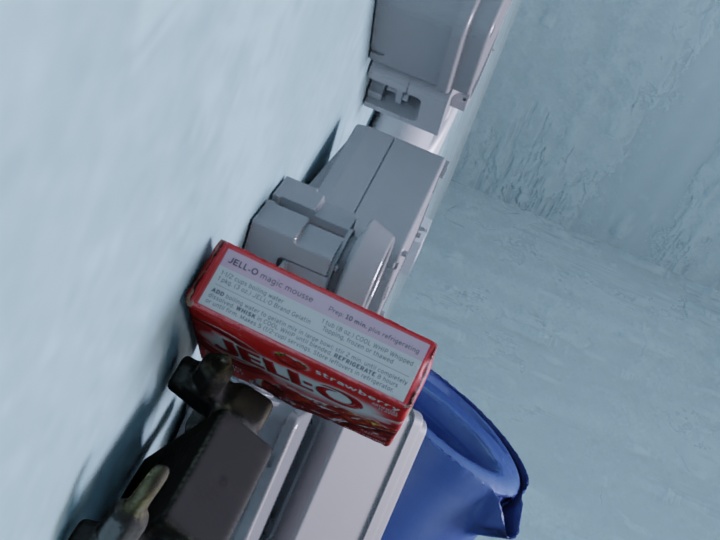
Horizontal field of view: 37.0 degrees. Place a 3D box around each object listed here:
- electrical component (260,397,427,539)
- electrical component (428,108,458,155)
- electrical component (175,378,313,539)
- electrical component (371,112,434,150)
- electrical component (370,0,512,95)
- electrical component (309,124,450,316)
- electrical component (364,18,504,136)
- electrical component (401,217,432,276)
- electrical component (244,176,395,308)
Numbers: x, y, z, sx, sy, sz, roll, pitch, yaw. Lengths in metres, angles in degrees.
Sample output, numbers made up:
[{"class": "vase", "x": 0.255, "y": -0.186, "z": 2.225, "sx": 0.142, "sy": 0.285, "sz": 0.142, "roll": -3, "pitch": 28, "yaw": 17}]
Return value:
[{"class": "electrical component", "x": -0.031, "y": 0.108, "z": 0.587, "sx": 0.109, "sy": 0.056, "sz": 0.108, "roll": 19, "pitch": -96, "yaw": 56}, {"class": "electrical component", "x": 0.049, "y": -0.120, "z": 0.802, "sx": 0.079, "sy": 0.043, "sz": 0.077, "roll": 106, "pitch": 8, "yaw": -60}, {"class": "electrical component", "x": -0.064, "y": 0.098, "z": 0.502, "sx": 0.099, "sy": 0.048, "sz": 0.099, "roll": 65, "pitch": 48, "yaw": -85}, {"class": "electrical component", "x": 0.034, "y": -0.104, "z": 0.712, "sx": 0.040, "sy": 0.040, "sz": 0.078, "roll": 102, "pitch": 11, "yaw": -70}, {"class": "electrical component", "x": 0.054, "y": -0.157, "z": 0.557, "sx": 0.078, "sy": 0.057, "sz": 0.113, "roll": 100, "pitch": 13, "yaw": -73}, {"class": "electrical component", "x": -0.002, "y": -0.021, "z": 0.555, "sx": 0.061, "sy": 0.061, "sz": 0.096, "roll": 109, "pitch": 5, "yaw": -46}, {"class": "electrical component", "x": 0.046, "y": -0.130, "z": 0.620, "sx": 0.050, "sy": 0.056, "sz": 0.089, "roll": 101, "pitch": 12, "yaw": -72}, {"class": "electrical component", "x": 0.027, "y": -0.030, "z": 0.934, "sx": 0.066, "sy": 0.055, "sz": 0.048, "roll": -61, "pitch": 173, "yaw": -56}, {"class": "electrical component", "x": -0.018, "y": -0.006, "z": 0.466, "sx": 0.066, "sy": 0.055, "sz": 0.048, "roll": -61, "pitch": 173, "yaw": -56}]
